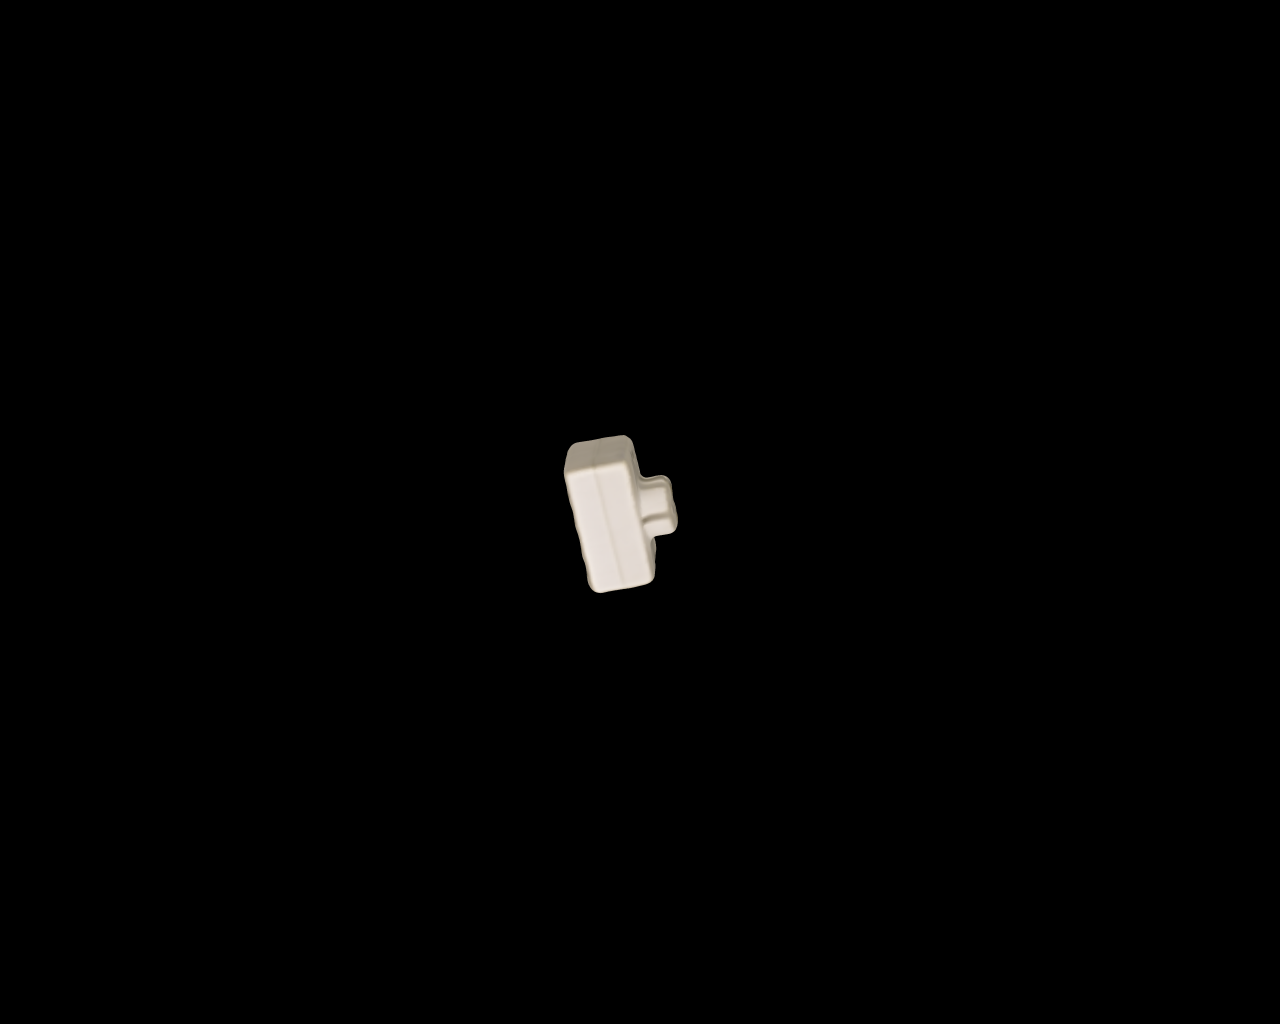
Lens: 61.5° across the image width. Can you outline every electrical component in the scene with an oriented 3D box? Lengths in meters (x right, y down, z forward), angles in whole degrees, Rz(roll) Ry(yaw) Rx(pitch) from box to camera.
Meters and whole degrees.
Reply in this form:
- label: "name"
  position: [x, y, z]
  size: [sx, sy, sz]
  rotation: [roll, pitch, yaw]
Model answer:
- label: "electrical component"
  position: [0.001, -0.003, 0.650]
  size: [0.076, 0.083, 0.047]
  rotation: [-11, 24, 5]
